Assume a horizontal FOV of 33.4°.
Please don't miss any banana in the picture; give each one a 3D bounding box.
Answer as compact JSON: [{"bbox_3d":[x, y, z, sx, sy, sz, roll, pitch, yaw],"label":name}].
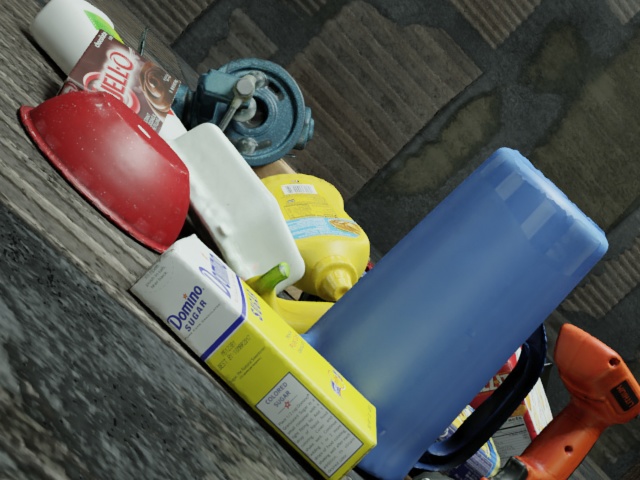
[{"bbox_3d":[-0.023,0.058,0.827,0.197,0.070,0.037,34,45,-69],"label":"banana"}]

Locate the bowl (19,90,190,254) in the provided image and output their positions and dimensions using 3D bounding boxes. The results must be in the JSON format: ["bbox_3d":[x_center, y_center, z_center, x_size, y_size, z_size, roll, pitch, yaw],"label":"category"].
[{"bbox_3d":[-0.151,-0.063,0.818,0.162,0.055,0.162,45,5,-5],"label":"bowl"}]

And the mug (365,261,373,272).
[{"bbox_3d":[0.056,0.087,1.169,0.093,0.081,0.117,41,6,-42],"label":"mug"}]

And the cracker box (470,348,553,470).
[{"bbox_3d":[0.184,0.161,1.074,0.164,0.072,0.213,-80,150,-58],"label":"cracker box"}]

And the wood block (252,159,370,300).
[{"bbox_3d":[-0.037,-0.018,1.212,0.090,0.090,0.206,43,5,-33],"label":"wood block"}]

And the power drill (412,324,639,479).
[{"bbox_3d":[0.149,0.155,0.774,0.057,0.187,0.184,37,-5,39],"label":"power drill"}]

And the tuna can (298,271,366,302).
[{"bbox_3d":[0.018,0.064,1.010,0.033,0.086,0.086,40,7,-36],"label":"tuna can"}]

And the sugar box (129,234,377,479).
[{"bbox_3d":[-0.039,0.072,0.691,0.176,0.048,0.093,46,5,-3],"label":"sugar box"}]

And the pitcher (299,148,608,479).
[{"bbox_3d":[0.099,0.058,0.794,0.145,0.243,0.149,48,11,23],"label":"pitcher"}]

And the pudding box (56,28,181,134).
[{"bbox_3d":[-0.180,-0.132,0.955,0.090,0.039,0.113,34,28,-16],"label":"pudding box"}]

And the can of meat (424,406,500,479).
[{"bbox_3d":[0.105,0.166,0.932,0.084,0.057,0.102,41,14,-17],"label":"can of meat"}]

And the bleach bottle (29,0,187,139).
[{"bbox_3d":[-0.191,-0.139,1.076,0.251,0.068,0.102,50,9,22],"label":"bleach bottle"}]

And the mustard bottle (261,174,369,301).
[{"bbox_3d":[-0.007,0.002,0.993,0.096,0.058,0.192,-1,28,-18],"label":"mustard bottle"}]
